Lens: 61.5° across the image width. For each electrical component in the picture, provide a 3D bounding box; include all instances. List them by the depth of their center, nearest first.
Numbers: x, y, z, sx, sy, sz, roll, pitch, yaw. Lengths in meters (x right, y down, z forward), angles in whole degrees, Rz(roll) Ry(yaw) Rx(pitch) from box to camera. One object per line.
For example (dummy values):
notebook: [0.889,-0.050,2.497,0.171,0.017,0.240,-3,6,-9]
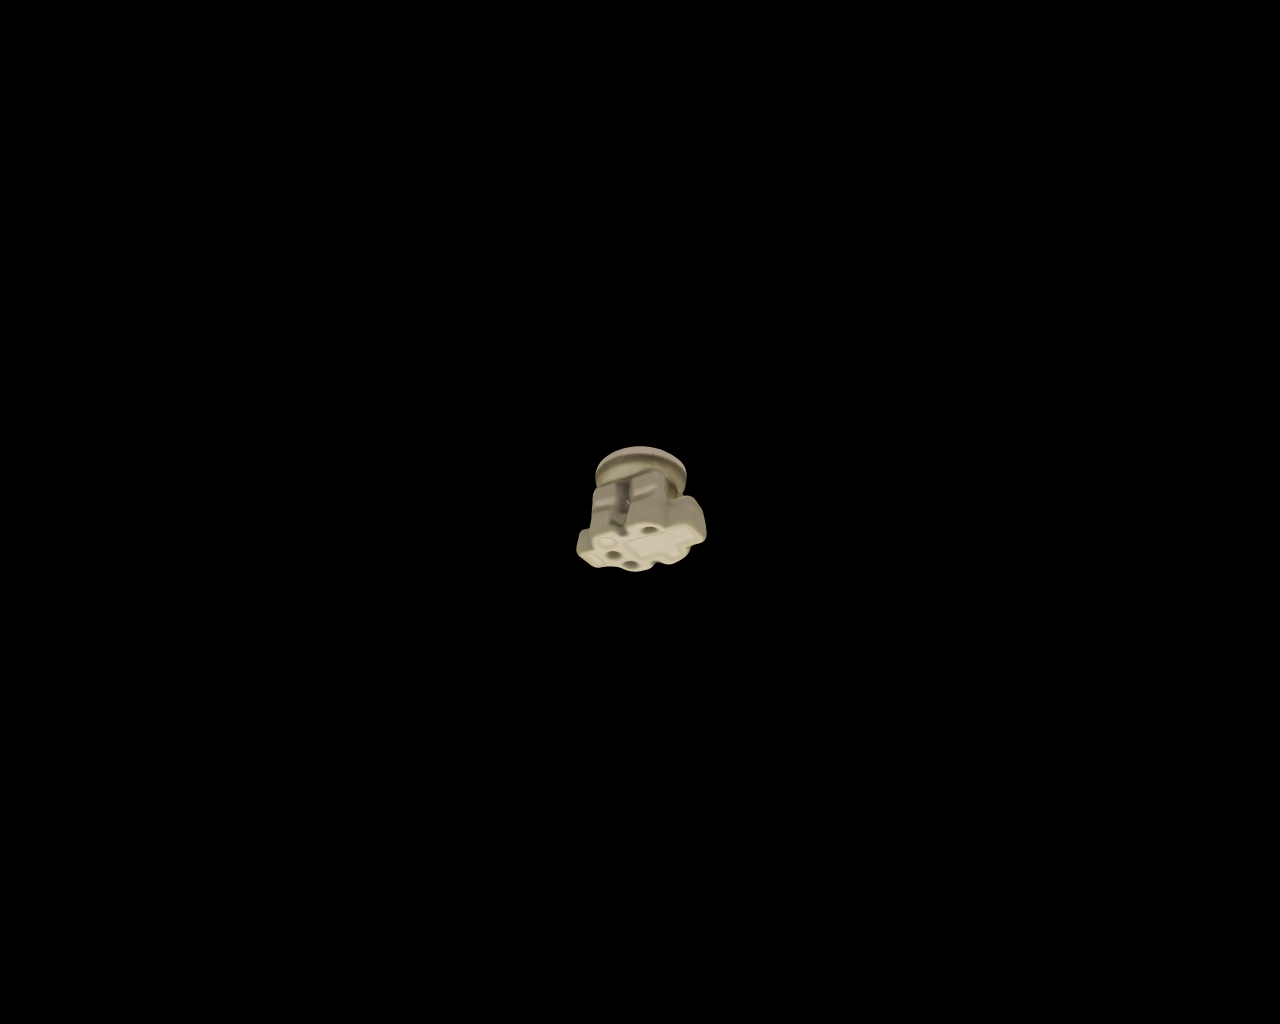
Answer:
electrical component: [0.001,-0.003,0.650,0.078,0.057,0.058,-17,-36,24]
